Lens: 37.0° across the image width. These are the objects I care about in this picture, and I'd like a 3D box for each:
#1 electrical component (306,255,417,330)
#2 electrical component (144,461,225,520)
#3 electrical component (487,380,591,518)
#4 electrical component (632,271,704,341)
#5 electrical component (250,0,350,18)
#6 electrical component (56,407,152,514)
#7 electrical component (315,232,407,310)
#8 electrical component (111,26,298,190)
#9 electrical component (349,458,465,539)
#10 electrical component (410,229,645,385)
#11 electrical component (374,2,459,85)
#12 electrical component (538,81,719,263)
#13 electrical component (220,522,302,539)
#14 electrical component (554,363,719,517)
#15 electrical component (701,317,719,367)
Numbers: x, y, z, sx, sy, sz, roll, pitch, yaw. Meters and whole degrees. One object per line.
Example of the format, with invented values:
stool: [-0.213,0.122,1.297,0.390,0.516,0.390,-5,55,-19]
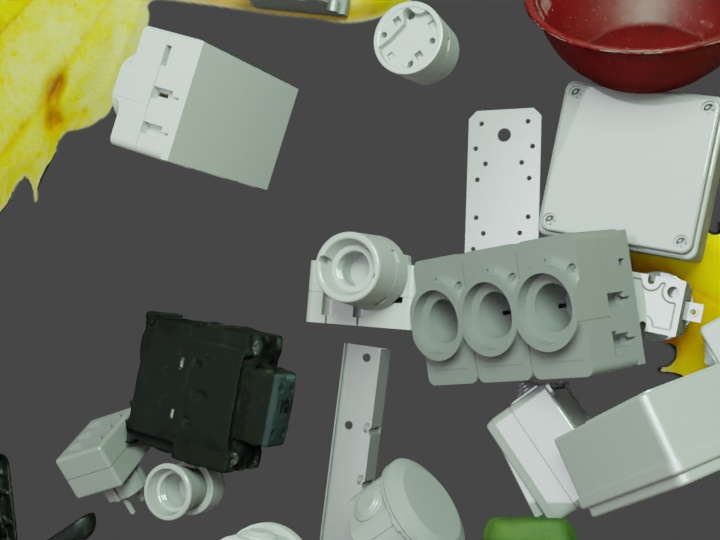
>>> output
electrical component: [0.010,0.015,0.818,0.089,0.050,0.055,3,87,25]
electrical component: [-0.141,0.177,0.870,0.045,0.055,0.045,-2,85,24]
electrical component: [0.132,0.121,0.748,0.061,0.062,0.096,-39,71,17]
electrical component: [0.199,0.024,0.729,0.066,0.055,0.048,11,90,25]
electrical component: [-0.053,-0.242,0.869,0.089,0.050,0.055,12,91,25]
electrical component: [-0.203,0.168,0.899,0.047,0.065,0.076,-20,107,22]
electrical component: [0.000,0.000,0.769,0.055,0.047,0.055,-2,84,23]
electrical component: [-0.120,-0.122,0.834,0.062,0.150,0.089,19,94,23]
electrical component: [0.034,0.182,0.778,0.051,0.080,0.080,-40,71,22]
electrical component: [0.107,0.028,0.729,0.150,0.062,0.089,-11,86,50]
electrical component: [0.045,-0.171,0.820,0.055,0.047,0.055,-2,85,24]
electrical component: [0.189,-0.067,0.741,0.109,0.056,0.108,12,90,25]
electrical component: [-0.080,0.240,0.840,0.080,0.051,0.080,-2,85,24]
electrical component: [0.195,0.100,0.661,0.056,0.109,0.108,68,153,15]
electrical component: [0.280,0.055,0.694,0.100,0.048,0.099,-32,73,19]
